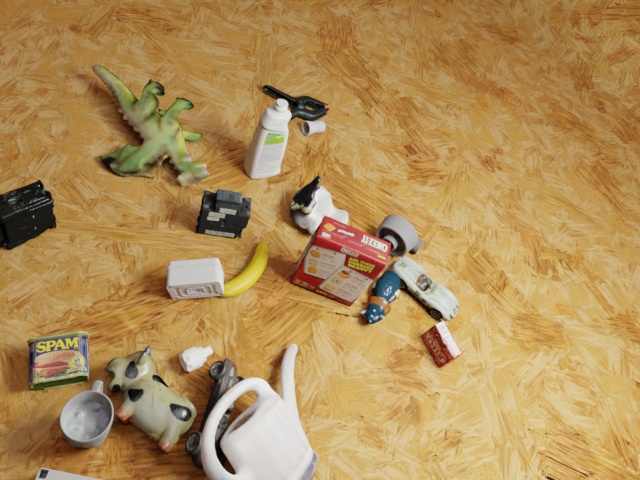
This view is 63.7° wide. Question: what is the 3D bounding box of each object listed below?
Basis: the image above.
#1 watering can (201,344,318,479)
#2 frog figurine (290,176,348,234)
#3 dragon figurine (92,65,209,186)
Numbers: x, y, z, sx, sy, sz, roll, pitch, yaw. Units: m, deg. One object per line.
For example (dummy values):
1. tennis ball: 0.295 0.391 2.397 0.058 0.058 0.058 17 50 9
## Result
1. watering can: -0.081 0.350 0.966 0.102 0.224 0.352 -34 -1 32
2. frog figurine: 0.004 -0.067 1.335 0.121 0.141 0.157 -26 -50 24
3. dragon figurine: -0.446 -0.266 1.282 0.410 0.248 0.120 27 -32 0
